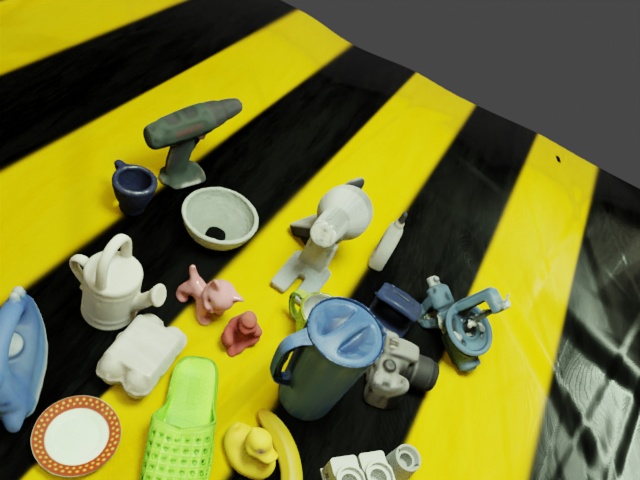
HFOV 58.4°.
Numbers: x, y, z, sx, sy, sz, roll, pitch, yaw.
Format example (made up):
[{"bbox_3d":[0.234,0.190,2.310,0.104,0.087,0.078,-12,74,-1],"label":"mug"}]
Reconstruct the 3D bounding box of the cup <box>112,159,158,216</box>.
[{"bbox_3d":[-0.404,-0.106,1.217,0.092,0.095,0.117,-28,65,-40],"label":"cup"}]

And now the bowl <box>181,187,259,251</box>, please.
[{"bbox_3d":[-0.222,-0.034,1.249,0.168,0.074,0.167,13,46,-14],"label":"bowl"}]

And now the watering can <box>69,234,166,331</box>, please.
[{"bbox_3d":[-0.356,0.068,1.007,0.173,0.194,0.101,11,46,-15],"label":"watering can"}]

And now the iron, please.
[{"bbox_3d":[-0.492,0.160,0.897,0.119,0.141,0.258,9,47,-18],"label":"iron"}]

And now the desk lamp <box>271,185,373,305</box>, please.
[{"bbox_3d":[0.011,0.004,1.223,0.118,0.213,0.203,32,44,6],"label":"desk lamp"}]

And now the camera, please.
[{"bbox_3d":[0.168,0.261,1.141,0.137,0.100,0.143,21,44,-6],"label":"camera"}]

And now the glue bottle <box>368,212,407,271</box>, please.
[{"bbox_3d":[0.164,-0.005,1.333,0.037,0.173,0.078,25,44,-2],"label":"glue bottle"}]

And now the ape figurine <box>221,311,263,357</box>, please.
[{"bbox_3d":[-0.145,0.168,1.087,0.078,0.092,0.076,10,47,-17],"label":"ape figurine"}]

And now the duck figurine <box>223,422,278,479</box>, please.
[{"bbox_3d":[-0.110,0.339,0.950,0.104,0.086,0.078,43,46,16],"label":"duck figurine"}]

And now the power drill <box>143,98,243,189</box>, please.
[{"bbox_3d":[-0.290,-0.220,1.294,0.230,0.208,0.075,-23,62,-38],"label":"power drill"}]

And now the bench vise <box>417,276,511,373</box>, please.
[{"bbox_3d":[0.297,0.153,1.215,0.207,0.219,0.122,43,47,17],"label":"bench vise"}]

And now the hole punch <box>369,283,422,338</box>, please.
[{"bbox_3d":[0.168,0.142,1.257,0.108,0.091,0.101,34,45,7],"label":"hole punch"}]

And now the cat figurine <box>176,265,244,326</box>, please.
[{"bbox_3d":[-0.211,0.100,1.101,0.127,0.117,0.067,42,46,15],"label":"cat figurine"}]

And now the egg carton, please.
[{"bbox_3d":[-0.309,0.199,0.998,0.107,0.069,0.150,29,44,2],"label":"egg carton"}]

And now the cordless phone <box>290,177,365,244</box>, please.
[{"bbox_3d":[0.022,-0.072,1.319,0.148,0.185,0.094,-25,63,-39],"label":"cordless phone"}]
